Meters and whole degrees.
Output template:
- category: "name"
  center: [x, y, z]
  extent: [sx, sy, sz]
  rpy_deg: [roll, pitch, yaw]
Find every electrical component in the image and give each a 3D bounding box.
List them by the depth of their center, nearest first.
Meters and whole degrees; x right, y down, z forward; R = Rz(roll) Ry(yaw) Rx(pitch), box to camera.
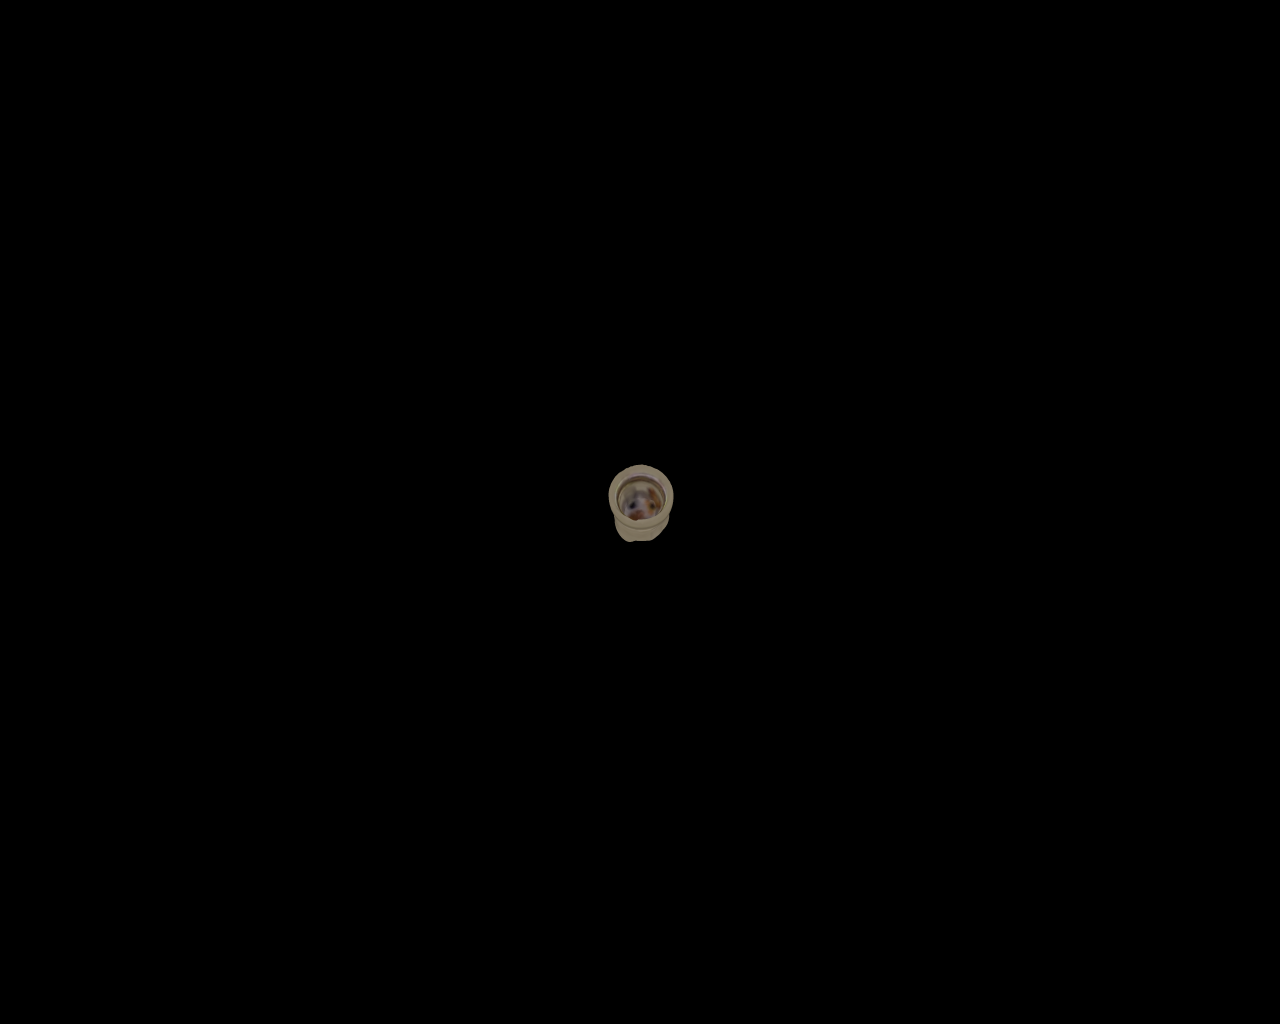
- category: "electrical component"
  center: [0.001, -0.003, 0.650]
  extent: [0.040, 0.040, 0.046]
  rpy_deg: [0, -24, 0]
